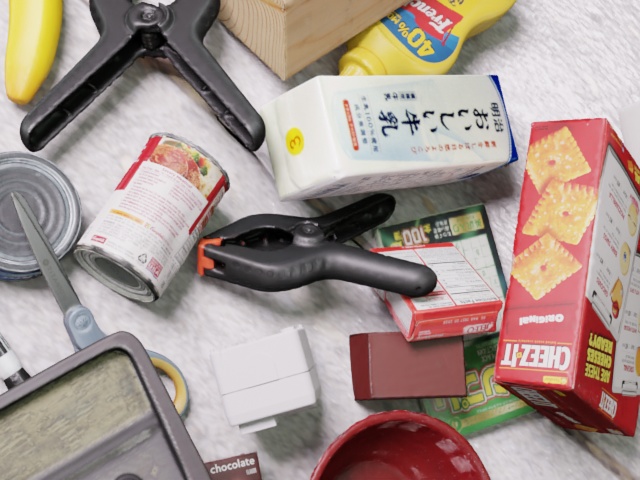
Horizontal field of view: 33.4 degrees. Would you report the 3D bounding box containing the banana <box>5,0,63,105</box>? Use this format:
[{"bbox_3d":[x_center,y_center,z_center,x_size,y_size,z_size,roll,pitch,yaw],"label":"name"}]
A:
[{"bbox_3d":[-0.220,-0.195,0.754,0.069,0.037,0.198,-22,88,-10],"label":"banana"}]

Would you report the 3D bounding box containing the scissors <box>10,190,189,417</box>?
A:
[{"bbox_3d":[-0.144,0.057,0.725,0.096,0.016,0.202,-15,99,-34],"label":"scissors"}]

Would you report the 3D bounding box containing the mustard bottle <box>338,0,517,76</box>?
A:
[{"bbox_3d":[0.077,-0.178,0.876,0.096,0.058,0.191,45,65,-3],"label":"mustard bottle"}]

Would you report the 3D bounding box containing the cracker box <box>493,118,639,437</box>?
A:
[{"bbox_3d":[0.210,0.033,0.853,0.164,0.072,0.213,35,62,-52],"label":"cracker box"}]

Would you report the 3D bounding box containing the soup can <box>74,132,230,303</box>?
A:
[{"bbox_3d":[-0.116,-0.015,0.745,0.068,0.069,0.102,36,67,-15],"label":"soup can"}]

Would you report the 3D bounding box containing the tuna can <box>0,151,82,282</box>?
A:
[{"bbox_3d":[-0.206,-0.016,0.722,0.086,0.034,0.086,5,77,-24],"label":"tuna can"}]

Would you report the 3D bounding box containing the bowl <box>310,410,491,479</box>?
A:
[{"bbox_3d":[0.050,0.208,0.785,0.161,0.055,0.162,5,77,-24],"label":"bowl"}]

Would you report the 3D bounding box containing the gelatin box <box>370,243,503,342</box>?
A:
[{"bbox_3d":[0.085,0.038,0.808,0.073,0.089,0.030,-5,124,-21],"label":"gelatin box"}]

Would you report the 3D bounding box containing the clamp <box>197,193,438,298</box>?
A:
[{"bbox_3d":[-0.005,0.001,0.794,0.171,0.120,0.039,3,117,-7],"label":"clamp"}]

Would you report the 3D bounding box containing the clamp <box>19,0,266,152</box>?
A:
[{"bbox_3d":[-0.130,-0.144,0.760,0.164,0.036,0.210,-6,60,-5],"label":"clamp"}]

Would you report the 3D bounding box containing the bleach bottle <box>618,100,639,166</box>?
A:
[{"bbox_3d":[0.344,-0.008,0.968,0.102,0.068,0.251,-9,86,-25],"label":"bleach bottle"}]

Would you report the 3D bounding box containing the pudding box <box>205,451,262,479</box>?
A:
[{"bbox_3d":[-0.090,0.200,0.729,0.113,0.039,0.090,-8,83,-27],"label":"pudding box"}]

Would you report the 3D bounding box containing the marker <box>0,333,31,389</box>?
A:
[{"bbox_3d":[-0.222,0.062,0.707,0.020,0.020,0.121,-37,96,-27],"label":"marker"}]

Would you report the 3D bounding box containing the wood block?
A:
[{"bbox_3d":[0.025,-0.226,0.814,0.205,0.090,0.091,-35,65,-20],"label":"wood block"}]

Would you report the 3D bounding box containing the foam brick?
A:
[{"bbox_3d":[0.066,0.095,0.809,0.078,0.053,0.051,0,83,-12],"label":"foam brick"}]
